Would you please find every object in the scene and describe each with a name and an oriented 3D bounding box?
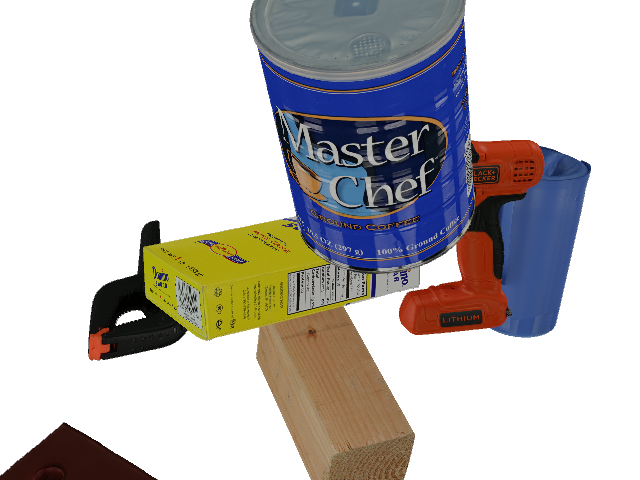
[{"bbox_3d":[0.267,0.005,1.418,0.149,0.243,0.145,5,24,4],"label":"pitcher"},{"bbox_3d":[-0.025,0.018,0.752,0.175,0.048,0.093,-15,25,-31],"label":"sugar box"},{"bbox_3d":[0.116,-0.005,1.009,0.184,0.188,0.057,-4,26,-9],"label":"power drill"},{"bbox_3d":[-0.159,0.049,1.025,0.165,0.036,0.209,27,35,25],"label":"clamp"},{"bbox_3d":[0.011,0.161,1.118,0.090,0.090,0.206,-10,44,-20],"label":"wood block"},{"bbox_3d":[-0.096,0.126,0.450,0.078,0.051,0.052,23,45,29],"label":"foam brick"},{"bbox_3d":[0.027,-0.066,0.553,0.103,0.102,0.140,0,-42,11],"label":"coffee can"}]
